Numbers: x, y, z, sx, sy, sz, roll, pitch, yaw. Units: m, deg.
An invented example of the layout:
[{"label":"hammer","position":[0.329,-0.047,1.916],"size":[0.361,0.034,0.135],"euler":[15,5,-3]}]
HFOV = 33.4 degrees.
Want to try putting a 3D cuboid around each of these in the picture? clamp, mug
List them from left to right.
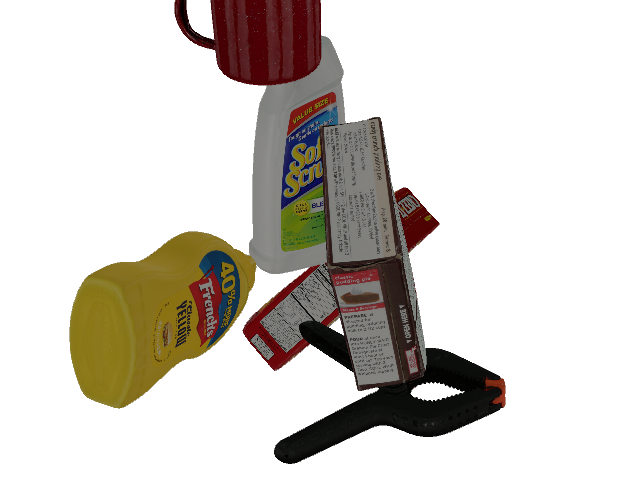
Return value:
[{"label":"mug","position":[-0.053,-0.169,0.804],"size":[0.117,0.081,0.093],"euler":[2,34,5]},{"label":"clamp","position":[0.061,0.145,0.978],"size":[0.210,0.036,0.164],"euler":[5,44,15]}]

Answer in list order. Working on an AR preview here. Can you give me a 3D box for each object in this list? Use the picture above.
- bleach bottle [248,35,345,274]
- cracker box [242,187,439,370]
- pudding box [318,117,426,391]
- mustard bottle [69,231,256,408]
[{"label":"bleach bottle","position":[-0.025,-0.096,1.034],"size":[0.102,0.251,0.068],"euler":[-14,30,-21]},{"label":"cracker box","position":[0.023,0.042,1.259],"size":[0.214,0.072,0.164],"euler":[-44,-4,30]},{"label":"pudding box","position":[0.025,0.005,0.549],"size":[0.039,0.090,0.113],"euler":[-11,41,5]},{"label":"mustard bottle","position":[-0.104,0.045,0.794],"size":[0.058,0.096,0.191],"euler":[12,21,25]}]
